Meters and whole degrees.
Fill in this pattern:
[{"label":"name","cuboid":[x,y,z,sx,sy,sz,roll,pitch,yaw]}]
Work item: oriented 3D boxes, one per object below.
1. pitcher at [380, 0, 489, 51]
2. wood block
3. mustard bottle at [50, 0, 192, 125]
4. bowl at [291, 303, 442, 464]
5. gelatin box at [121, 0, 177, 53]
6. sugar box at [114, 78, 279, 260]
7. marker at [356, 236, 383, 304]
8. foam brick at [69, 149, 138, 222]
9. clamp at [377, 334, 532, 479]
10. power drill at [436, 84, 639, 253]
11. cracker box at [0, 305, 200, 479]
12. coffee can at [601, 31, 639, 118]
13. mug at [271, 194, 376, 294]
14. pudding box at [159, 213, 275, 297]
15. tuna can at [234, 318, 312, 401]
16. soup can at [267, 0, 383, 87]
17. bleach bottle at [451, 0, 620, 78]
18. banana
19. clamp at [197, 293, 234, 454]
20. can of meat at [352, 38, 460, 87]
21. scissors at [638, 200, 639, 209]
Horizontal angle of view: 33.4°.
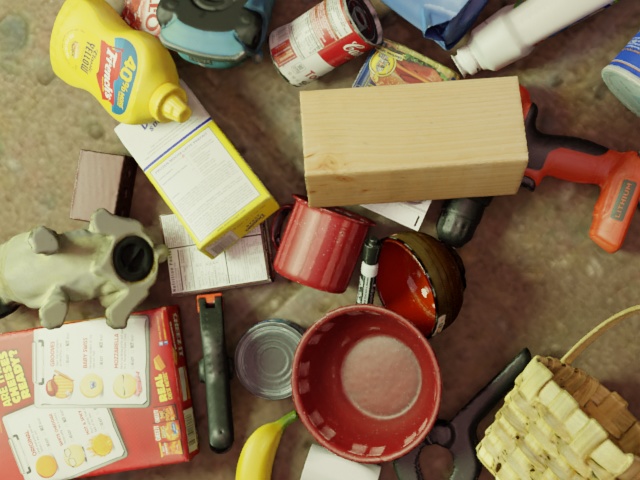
[{"label":"pitcher","cuboid":[0.078,-0.318,1.090,0.243,0.149,0.145,36,108,8]},{"label":"wood block","cuboid":[0.088,-0.092,1.028,0.206,0.090,0.091,-4,71,1]},{"label":"mustard bottle","cuboid":[-0.200,-0.173,1.101,0.192,0.058,0.096,37,119,28]},{"label":"bowl","cuboid":[0.054,0.143,1.092,0.162,0.055,0.162,1,92,22]},{"label":"gelatin box","cuboid":[-0.175,-0.248,1.140,0.073,0.030,0.089,14,91,32]},{"label":"sugar box","cuboid":[-0.130,-0.076,1.117,0.093,0.048,0.176,-37,66,1]},{"label":"marker","cuboid":[0.049,0.049,1.105,0.020,0.020,0.121,10,123,5]},{"label":"foam brick","cuboid":[-0.232,-0.055,1.147,0.051,0.053,0.078,10,91,5]},{"label":"clamp","cuboid":[0.117,0.194,1.119,0.165,0.036,0.210,15,94,14]},{"label":"power drill","cuboid":[0.229,-0.053,1.100,0.187,0.057,0.184,21,93,5]},{"label":"cracker box","cuboid":[-0.246,0.166,1.138,0.214,0.072,0.164,-10,87,6]},{"label":"coffee can","cuboid":[0.367,-0.188,1.064,0.103,0.103,0.140,42,93,4]},{"label":"mug","cuboid":[-0.007,0.001,1.114,0.117,0.093,0.081,24,98,36]},{"label":"pudding box","cuboid":[-0.110,0.009,1.142,0.113,0.039,0.090,-9,87,7]},{"label":"tuna can","cuboid":[-0.048,0.127,1.137,0.086,0.033,0.086,0,90,5]},{"label":"soup can","cuboid":[0.004,-0.209,1.100,0.102,0.068,0.068,-25,87,29]},{"label":"bleach bottle","cuboid":[0.249,-0.244,1.088,0.251,0.102,0.068,-31,96,12]},{"label":"banana","cuboid":[-0.055,0.282,1.135,0.069,0.037,0.198,-2,90,7]},{"label":"clamp","cuboid":[-0.109,0.145,1.123,0.039,0.120,0.171,0,67,-11]},{"label":"can of meat","cuboid":[0.085,-0.153,1.115,0.102,0.057,0.084,28,90,4]},{"label":"scissors","cuboid":[0.385,0.011,1.105,0.096,0.016,0.202,-7,89,7]}]
